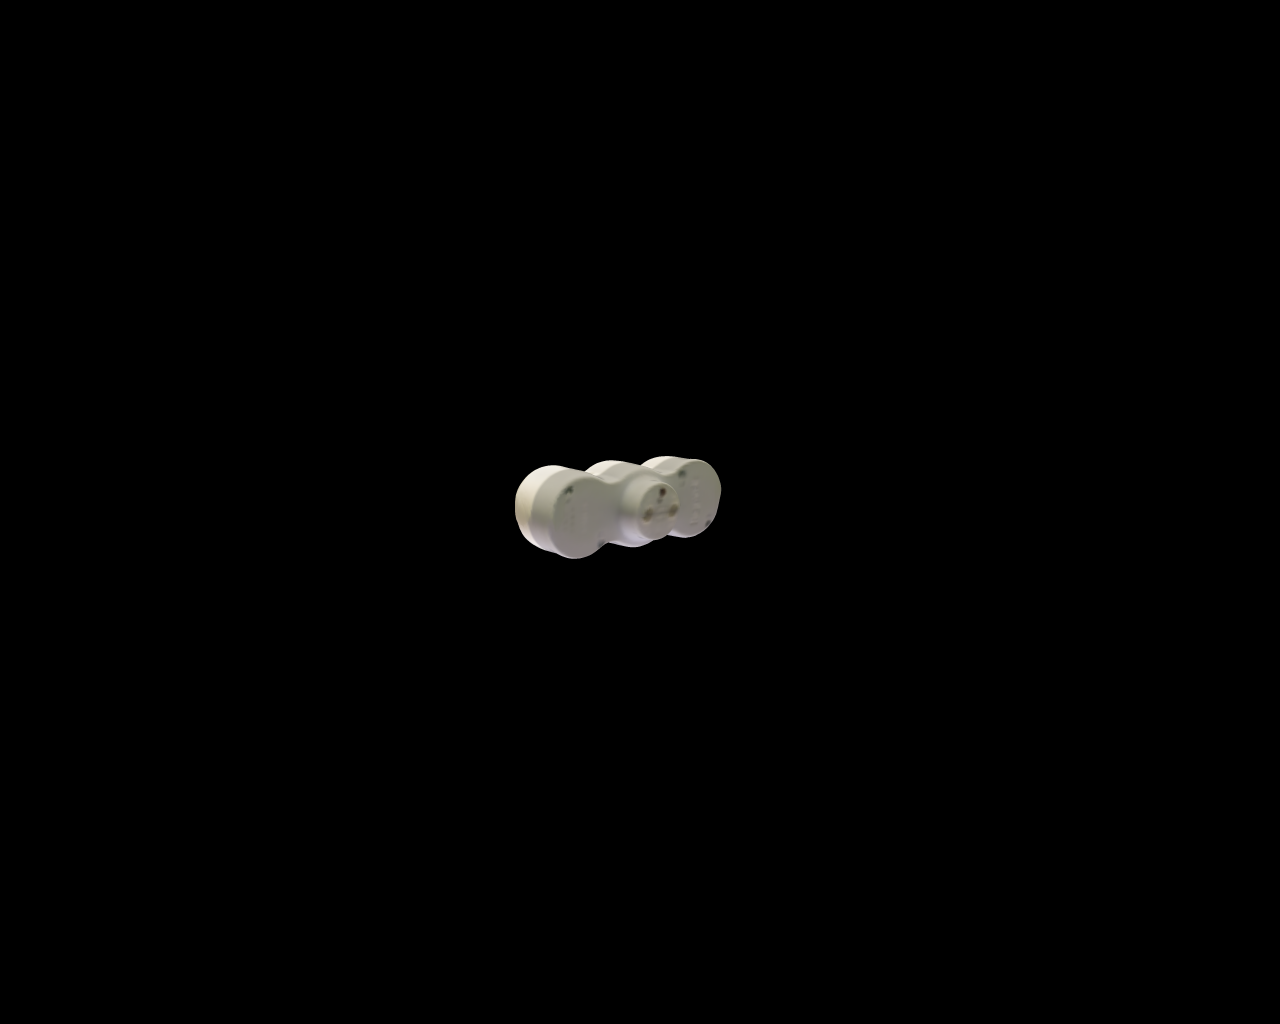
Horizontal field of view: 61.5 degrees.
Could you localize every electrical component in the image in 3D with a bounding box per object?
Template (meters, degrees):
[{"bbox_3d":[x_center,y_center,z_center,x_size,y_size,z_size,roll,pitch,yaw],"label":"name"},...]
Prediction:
[{"bbox_3d":[0.001,-0.003,0.650,0.138,0.052,0.074,-8,13,-39],"label":"electrical component"}]
